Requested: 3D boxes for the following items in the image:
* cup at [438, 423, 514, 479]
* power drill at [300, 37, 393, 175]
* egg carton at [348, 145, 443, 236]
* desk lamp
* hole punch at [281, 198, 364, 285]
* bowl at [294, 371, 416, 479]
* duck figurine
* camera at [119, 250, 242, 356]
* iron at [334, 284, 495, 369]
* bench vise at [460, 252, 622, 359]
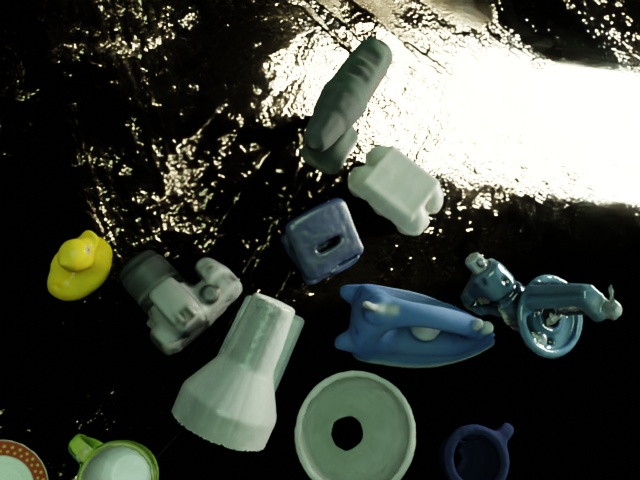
[{"bbox_3d":[0.213,0.299,0.806,0.118,0.095,0.091,-36,82,-18],"label":"cup"},{"bbox_3d":[0.030,-0.185,0.865,0.075,0.208,0.230,29,70,0],"label":"power drill"},{"bbox_3d":[0.123,-0.081,0.922,0.150,0.069,0.107,38,70,3],"label":"egg carton"},{"bbox_3d":[-0.093,0.157,0.733,0.118,0.213,0.203,24,70,-2],"label":"desk lamp"},{"bbox_3d":[0.008,0.003,0.864,0.109,0.091,0.101,-29,80,-17],"label":"hole punch"},{"bbox_3d":[0.044,0.269,0.796,0.167,0.074,0.167,3,72,-9],"label":"bowl"},{"bbox_3d":[-0.340,0.032,0.796,0.077,0.086,0.105,32,70,1],"label":"duck figurine"},{"bbox_3d":[-0.202,0.068,0.802,0.143,0.100,0.137,-42,84,-19],"label":"camera"},{"bbox_3d":[0.158,0.121,0.827,0.258,0.141,0.118,8,72,-7],"label":"iron"},{"bbox_3d":[0.305,0.094,0.821,0.207,0.219,0.121,21,70,-3],"label":"bench vise"}]
